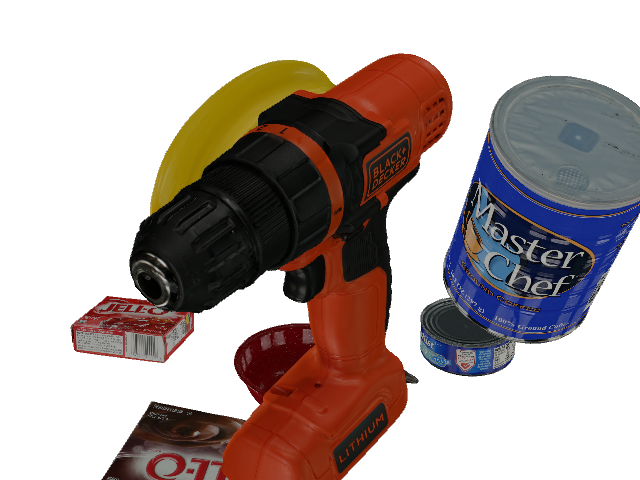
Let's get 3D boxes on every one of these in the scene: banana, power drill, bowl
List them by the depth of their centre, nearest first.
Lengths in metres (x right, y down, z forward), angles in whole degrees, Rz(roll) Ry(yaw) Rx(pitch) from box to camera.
[{"bbox_3d":[-0.007,0.029,0.464,0.057,0.188,0.184,25,42,28],"label":"power drill"},{"bbox_3d":[-0.053,-0.066,0.690,0.070,0.197,0.037,36,-33,17],"label":"banana"},{"bbox_3d":[-0.016,0.157,1.190,0.162,0.055,0.162,2,27,-1],"label":"bowl"}]

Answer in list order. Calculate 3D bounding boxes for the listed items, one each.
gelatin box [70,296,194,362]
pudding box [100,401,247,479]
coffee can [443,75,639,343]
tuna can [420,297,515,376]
[{"bbox_3d":[-0.167,0.078,0.954,0.089,0.030,0.073,6,18,14],"label":"gelatin box"},{"bbox_3d":[-0.072,0.151,0.668,0.113,0.039,0.090,7,31,14],"label":"pudding box"},{"bbox_3d":[0.140,-0.017,0.665,0.102,0.103,0.140,0,-39,-8],"label":"coffee can"},{"bbox_3d":[0.131,0.085,0.951,0.086,0.034,0.086,-1,26,0],"label":"tuna can"}]
